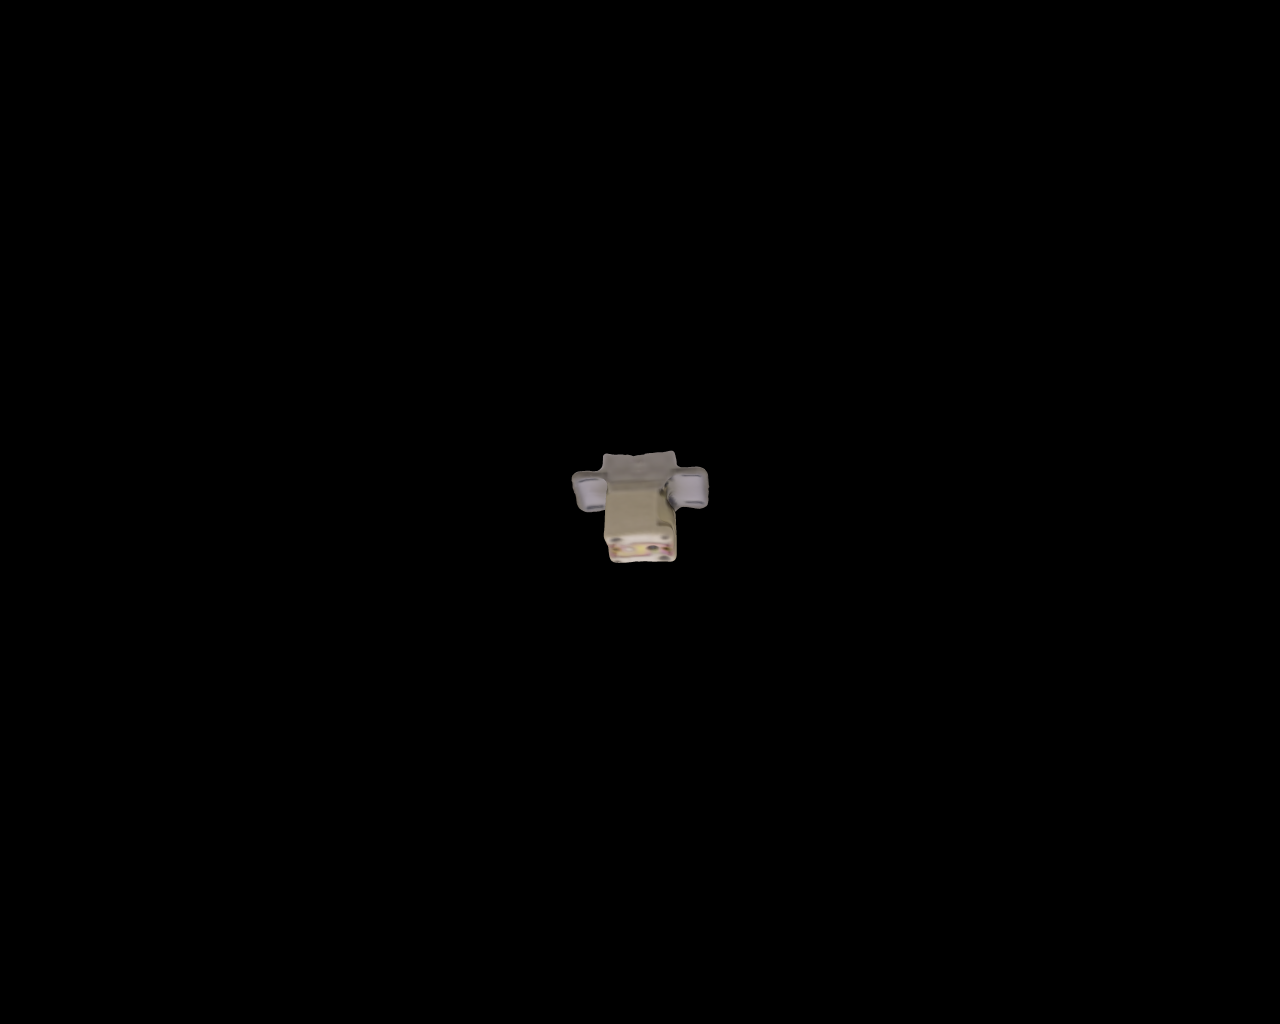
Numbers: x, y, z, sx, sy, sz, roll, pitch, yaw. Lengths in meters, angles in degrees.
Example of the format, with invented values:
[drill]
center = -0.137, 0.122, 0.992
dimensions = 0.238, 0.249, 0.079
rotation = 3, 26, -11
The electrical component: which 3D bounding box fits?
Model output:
[electrical component]
center = 0.001, -0.003, 0.650
dimensions = 0.081, 0.064, 0.042
rotation = -3, -32, 5
